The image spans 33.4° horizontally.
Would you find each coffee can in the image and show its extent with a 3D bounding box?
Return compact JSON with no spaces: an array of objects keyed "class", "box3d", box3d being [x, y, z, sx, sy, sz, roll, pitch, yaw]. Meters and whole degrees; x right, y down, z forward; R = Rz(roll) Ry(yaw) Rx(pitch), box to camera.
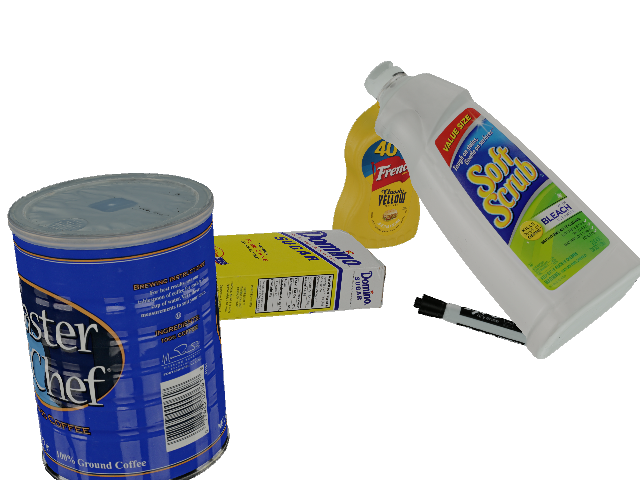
[{"class":"coffee can","box3d":[-0.103,0.046,0.561,0.103,0.140,0.103,-2,20,1]}]

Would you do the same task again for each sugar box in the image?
[{"class":"sugar box","box3d":[-0.044,0.027,0.887,0.176,0.048,0.093,-6,23,-22]}]

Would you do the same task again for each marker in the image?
[{"class":"marker","box3d":[0.144,0.074,0.975,0.121,0.020,0.020,17,1,5]}]

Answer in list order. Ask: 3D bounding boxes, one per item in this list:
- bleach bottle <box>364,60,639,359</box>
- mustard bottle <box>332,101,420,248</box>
[{"class":"bleach bottle","box3d":[0.116,-0.038,0.795,0.102,0.251,0.068,-33,-21,-21]},{"class":"mustard bottle","box3d":[0.071,-0.086,1.144,0.096,0.192,0.058,-6,32,-23]}]
